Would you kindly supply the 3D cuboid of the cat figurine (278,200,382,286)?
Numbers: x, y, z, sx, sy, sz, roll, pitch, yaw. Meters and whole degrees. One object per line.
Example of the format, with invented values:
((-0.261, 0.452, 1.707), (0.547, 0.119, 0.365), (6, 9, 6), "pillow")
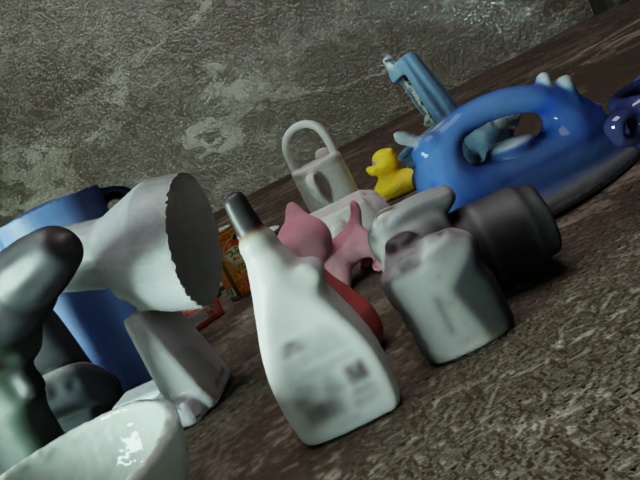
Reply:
((0.006, 0.002, 0.660), (0.128, 0.118, 0.067), (-31, 12, -21), "cat figurine")

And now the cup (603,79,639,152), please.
((0.288, -0.085, 0.468), (0.118, 0.095, 0.091), (-31, 12, -17), "cup")

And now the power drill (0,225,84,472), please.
((-0.217, 0.117, 0.427), (0.229, 0.208, 0.076), (-23, 12, 20), "power drill")

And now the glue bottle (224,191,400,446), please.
((-0.015, 0.046, 0.373), (0.078, 0.173, 0.037), (-26, 12, 5), "glue bottle")

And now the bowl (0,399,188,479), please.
((-0.143, 0.175, 0.342), (0.167, 0.075, 0.167), (-26, 11, 6), "bowl")

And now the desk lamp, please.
((-0.166, 0.065, 0.526), (0.203, 0.214, 0.118), (-24, 12, 13), "desk lamp")

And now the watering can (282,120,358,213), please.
((-0.001, -0.125, 1.046), (0.101, 0.194, 0.172), (-28, 12, -3), "watering can")

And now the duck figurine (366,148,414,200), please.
((0.130, -0.124, 1.021), (0.104, 0.086, 0.078), (-19, 14, 34), "duck figurine")

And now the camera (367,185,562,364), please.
((0.114, 0.005, 0.447), (0.136, 0.101, 0.143), (-25, 12, 8), "camera")

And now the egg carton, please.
((0.030, -0.015, 0.803), (0.150, 0.069, 0.107), (-26, 12, 7), "egg carton")

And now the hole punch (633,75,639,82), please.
((0.377, -0.151, 0.570), (0.108, 0.091, 0.101), (-17, 15, 39), "hole punch")

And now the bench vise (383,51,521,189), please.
((0.180, -0.173, 0.786), (0.206, 0.220, 0.122), (-16, 16, 43), "bench vise")

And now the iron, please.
((0.205, -0.098, 0.597), (0.258, 0.141, 0.118), (-28, 12, -5), "iron")

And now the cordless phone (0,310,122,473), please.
((-0.314, 0.140, 0.602), (0.147, 0.185, 0.094), (-28, 12, -3), "cordless phone")

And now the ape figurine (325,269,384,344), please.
((0.005, 0.059, 0.477), (0.076, 0.092, 0.078), (-18, 15, 38), "ape figurine")
